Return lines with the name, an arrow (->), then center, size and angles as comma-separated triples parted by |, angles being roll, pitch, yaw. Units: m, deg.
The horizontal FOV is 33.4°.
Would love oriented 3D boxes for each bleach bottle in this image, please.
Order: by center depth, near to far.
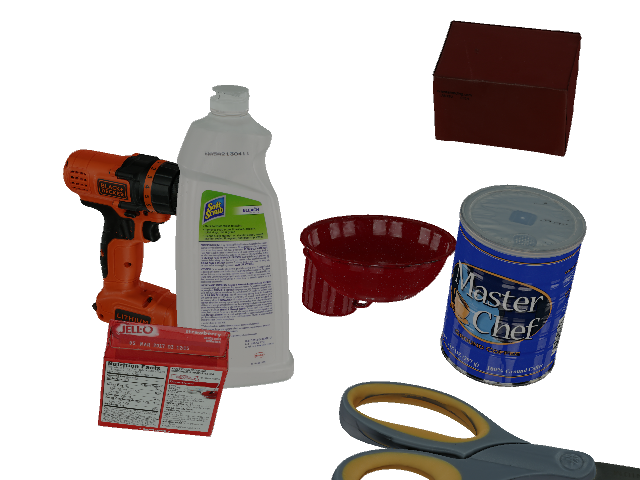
bleach bottle -> -0.069, -0.003, 0.888 | 0.102, 0.251, 0.068 | -4, 21, -18

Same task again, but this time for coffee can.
coffee can -> 0.161, 0.038, 0.907 | 0.103, 0.140, 0.103 | 3, 33, -2

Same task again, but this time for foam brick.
foam brick -> 0.108, -0.089, 0.619 | 0.078, 0.051, 0.053 | 10, -38, 16

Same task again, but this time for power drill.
power drill -> -0.168, 0.004, 1.078 | 0.185, 0.188, 0.057 | 13, 29, 22

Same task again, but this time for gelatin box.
gelatin box -> -0.097, 0.085, 0.656 | 0.073, 0.030, 0.089 | 7, -39, -9

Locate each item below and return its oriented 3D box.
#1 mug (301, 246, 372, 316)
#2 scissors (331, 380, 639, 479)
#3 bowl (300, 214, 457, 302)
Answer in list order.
mug -> 0.028, 0.058, 1.497 | 0.117, 0.081, 0.093 | 18, 24, 26
scissors -> 0.092, 0.107, 0.449 | 0.202, 0.016, 0.096 | 16, 33, 24
bowl -> 0.059, 0.022, 1.103 | 0.162, 0.055, 0.162 | 1, 18, -1
